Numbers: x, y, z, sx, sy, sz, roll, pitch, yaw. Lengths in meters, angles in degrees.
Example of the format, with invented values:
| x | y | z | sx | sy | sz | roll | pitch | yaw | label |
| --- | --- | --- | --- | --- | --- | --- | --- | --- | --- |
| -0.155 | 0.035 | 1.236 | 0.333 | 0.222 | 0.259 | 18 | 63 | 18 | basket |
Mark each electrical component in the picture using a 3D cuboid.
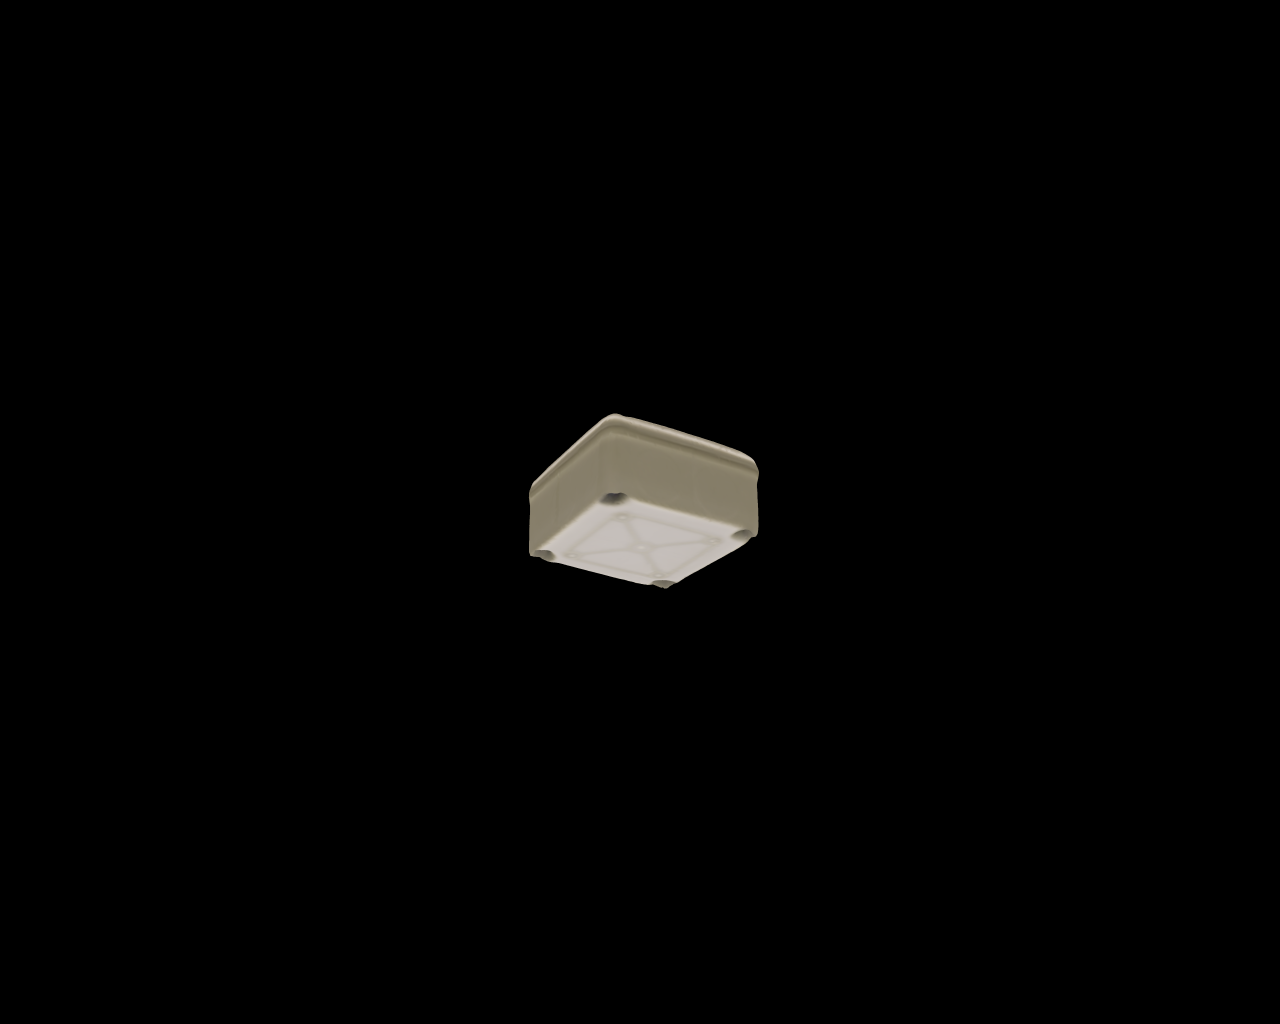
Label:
| x | y | z | sx | sy | sz | roll | pitch | yaw | label |
| --- | --- | --- | --- | --- | --- | --- | --- | --- | --- |
| 0.001 | -0.003 | 0.650 | 0.109 | 0.056 | 0.108 | 15 | -30 | -28 | electrical component |
